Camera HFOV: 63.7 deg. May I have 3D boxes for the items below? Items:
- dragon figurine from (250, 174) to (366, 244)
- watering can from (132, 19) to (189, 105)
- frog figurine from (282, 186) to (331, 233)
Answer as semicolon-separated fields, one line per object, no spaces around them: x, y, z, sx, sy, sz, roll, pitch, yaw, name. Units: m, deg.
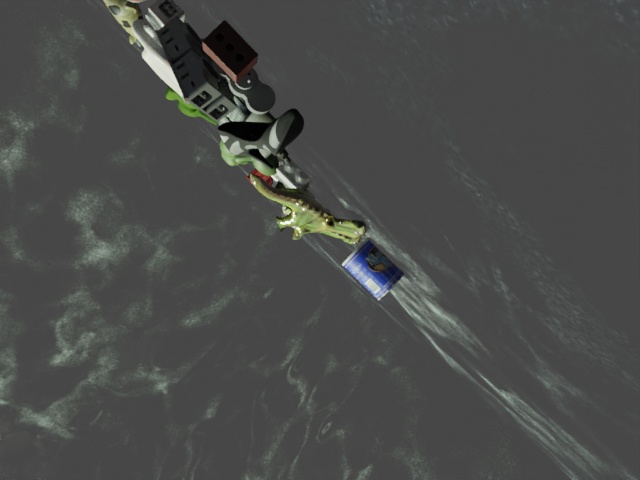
0.004;-0.066;1.308;0.243;0.123;0.406;10;169;23;dragon figurine
-0.352;-0.444;1.257;0.222;0.103;0.353;46;-171;-20;watering can
-0.036;-0.082;1.572;0.157;0.122;0.140;38;-145;-49;frog figurine
